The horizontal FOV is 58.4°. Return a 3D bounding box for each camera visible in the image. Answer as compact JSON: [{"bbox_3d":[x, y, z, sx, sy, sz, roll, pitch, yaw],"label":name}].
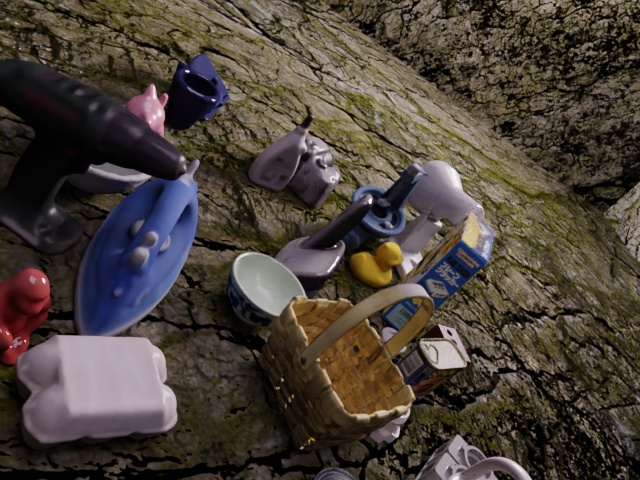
[{"bbox_3d":[-0.010,-0.157,1.201,0.143,0.100,0.137,47,29,11],"label":"camera"}]

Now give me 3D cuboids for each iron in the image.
[{"bbox_3d":[-0.210,0.001,0.701,0.119,0.141,0.258,32,30,-16],"label":"iron"}]

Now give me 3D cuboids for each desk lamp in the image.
[{"bbox_3d":[0.241,-0.037,1.219,0.118,0.213,0.203,18,36,-36],"label":"desk lamp"}]

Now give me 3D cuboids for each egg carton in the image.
[{"bbox_3d":[-0.217,0.149,0.565,0.151,0.069,0.107,10,41,-43],"label":"egg carton"}]

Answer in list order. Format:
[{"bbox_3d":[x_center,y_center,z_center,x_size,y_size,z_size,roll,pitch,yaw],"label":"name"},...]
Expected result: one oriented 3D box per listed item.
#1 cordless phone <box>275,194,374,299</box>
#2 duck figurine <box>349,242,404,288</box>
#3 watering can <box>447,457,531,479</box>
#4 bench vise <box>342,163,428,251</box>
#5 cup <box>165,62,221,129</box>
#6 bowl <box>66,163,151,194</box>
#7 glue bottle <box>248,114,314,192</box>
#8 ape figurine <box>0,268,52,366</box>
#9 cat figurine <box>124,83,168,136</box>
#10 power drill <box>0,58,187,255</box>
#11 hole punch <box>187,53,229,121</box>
[{"bbox_3d":[0.008,0.003,0.915,0.094,0.185,0.148,38,29,-5],"label":"cordless phone"},{"bbox_3d":[0.114,0.038,1.097,0.105,0.086,0.077,16,37,-38],"label":"duck figurine"},{"bbox_3d":[0.178,0.325,0.669,0.173,0.193,0.100,0,49,-50],"label":"watering can"},{"bbox_3d":[0.134,-0.086,1.151,0.121,0.219,0.207,38,29,-6],"label":"bench vise"},{"bbox_3d":[-0.251,-0.263,1.062,0.092,0.094,0.117,-2,50,-51],"label":"cup"},{"bbox_3d":[-0.318,-0.118,0.805,0.168,0.074,0.167,30,31,-20],"label":"bowl"},{"bbox_3d":[-0.062,-0.169,1.079,0.078,0.173,0.037,19,35,-34],"label":"glue bottle"},{"bbox_3d":[-0.295,0.065,0.562,0.076,0.092,0.078,47,29,12],"label":"ape figurine"},{"bbox_3d":[-0.278,-0.199,0.918,0.067,0.117,0.128,36,29,-9],"label":"cat figurine"},{"bbox_3d":[-0.286,-0.086,0.660,0.230,0.208,0.076,38,29,-5],"label":"power drill"},{"bbox_3d":[-0.231,-0.310,1.154,0.101,0.091,0.108,34,29,-12],"label":"hole punch"}]
